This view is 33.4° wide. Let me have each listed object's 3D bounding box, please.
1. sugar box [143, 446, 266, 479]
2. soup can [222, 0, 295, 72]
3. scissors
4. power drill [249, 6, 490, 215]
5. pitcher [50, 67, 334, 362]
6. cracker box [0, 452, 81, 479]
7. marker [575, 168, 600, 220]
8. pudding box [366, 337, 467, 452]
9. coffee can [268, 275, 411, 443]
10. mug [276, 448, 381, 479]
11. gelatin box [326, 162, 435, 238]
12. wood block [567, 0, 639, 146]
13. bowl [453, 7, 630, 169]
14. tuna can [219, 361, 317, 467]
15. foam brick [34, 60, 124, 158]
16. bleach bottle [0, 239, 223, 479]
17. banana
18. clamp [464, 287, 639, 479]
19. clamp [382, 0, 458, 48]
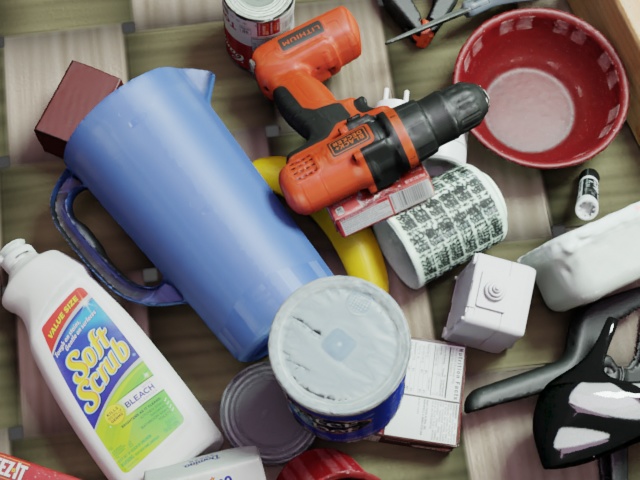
[{"bbox_3d":[-0.073,0.255,0.829,0.093,0.048,0.176,-12,96,-7],"label":"sugar box"},{"bbox_3d":[-0.055,-0.206,0.980,0.068,0.102,0.068,1,73,-2],"label":"soup can"},{"bbox_3d":[0.161,-0.219,0.989,0.201,0.096,0.016,-33,118,-30],"label":"scissors"},{"bbox_3d":[0.030,-0.122,0.910,0.184,0.057,0.188,-26,47,-1],"label":"power drill"},{"bbox_3d":[-0.105,-0.012,0.910,0.243,0.149,0.144,51,44,10],"label":"pitcher"},{"bbox_3d":[-0.278,0.275,0.837,0.164,0.072,0.213,18,72,3],"label":"cracker box"},{"bbox_3d":[0.236,-0.042,0.939,0.020,0.121,0.020,4,107,14],"label":"marker"},{"bbox_3d":[0.066,0.127,0.912,0.113,0.039,0.090,9,72,-1],"label":"pudding box"},{"bbox_3d":[0.017,0.096,0.825,0.103,0.140,0.103,-1,71,3],"label":"coffee can"},{"bbox_3d":[0.012,0.226,0.849,0.093,0.082,0.117,-20,102,-12],"label":"mug"},{"bbox_3d":[0.042,-0.051,0.907,0.089,0.030,0.073,-25,49,1],"label":"gelatin box"},{"bbox_3d":[0.318,-0.180,0.991,0.090,0.090,0.206,-19,74,-9],"label":"wood block"},{"bbox_3d":[0.199,-0.132,0.989,0.162,0.055,0.162,1,72,-2],"label":"bowl"},{"bbox_3d":[-0.041,0.148,0.904,0.086,0.034,0.086,0,72,-2],"label":"tuna can"},{"bbox_3d":[-0.216,-0.114,0.972,0.051,0.053,0.078,22,72,5],"label":"foam brick"},{"bbox_3d":[-0.195,0.103,0.900,0.102,0.068,0.251,-39,75,-12],"label":"bleach bottle"},{"bbox_3d":[0.002,-0.015,0.959,0.198,0.037,0.070,42,104,13],"label":"banana"},{"bbox_3d":[0.231,0.115,0.918,0.164,0.036,0.210,32,73,-2],"label":"clamp"},{"bbox_3d":[0.085,-0.273,1.039,0.120,0.039,0.171,5,72,1],"label":"clamp"}]
